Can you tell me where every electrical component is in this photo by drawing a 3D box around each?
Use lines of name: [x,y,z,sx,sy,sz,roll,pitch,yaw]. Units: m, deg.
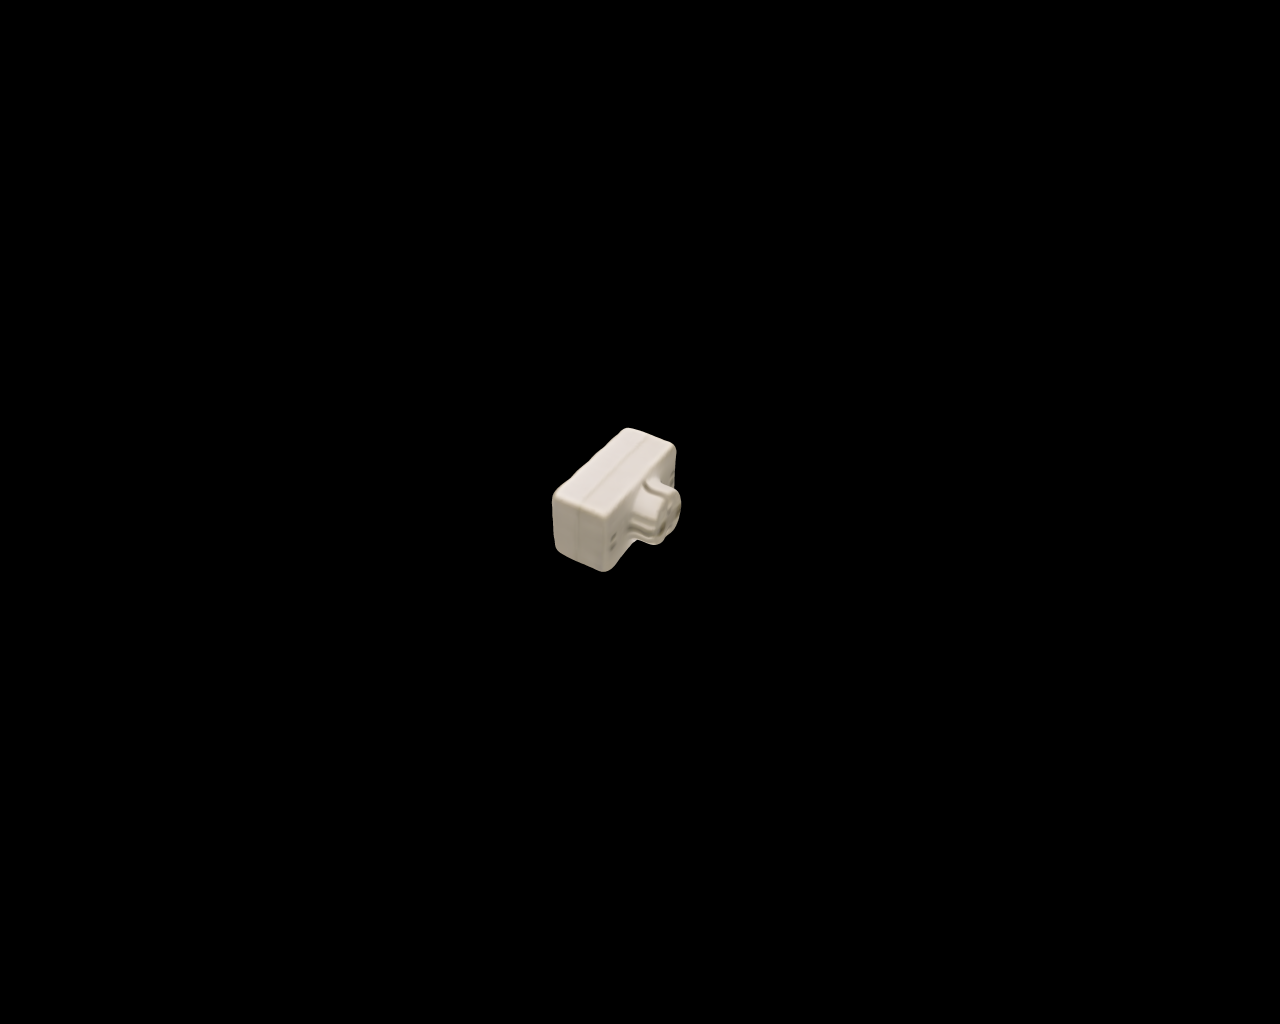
electrical component: [0.001,-0.003,0.650,0.076,0.047,0.083,22,45,23]
